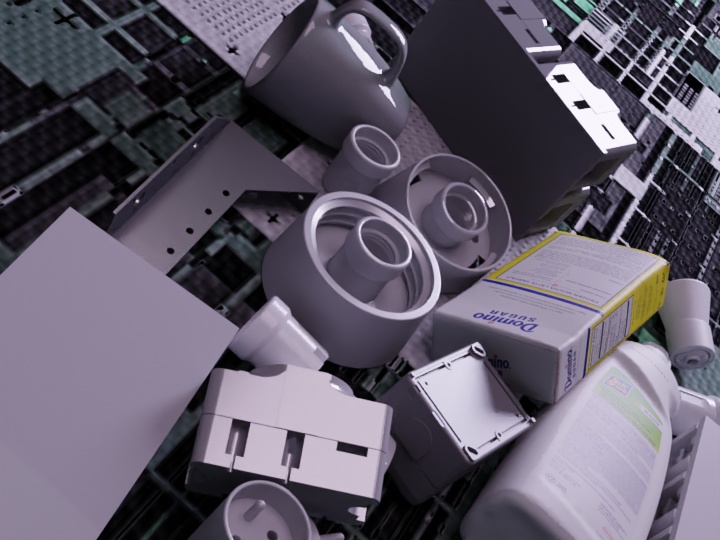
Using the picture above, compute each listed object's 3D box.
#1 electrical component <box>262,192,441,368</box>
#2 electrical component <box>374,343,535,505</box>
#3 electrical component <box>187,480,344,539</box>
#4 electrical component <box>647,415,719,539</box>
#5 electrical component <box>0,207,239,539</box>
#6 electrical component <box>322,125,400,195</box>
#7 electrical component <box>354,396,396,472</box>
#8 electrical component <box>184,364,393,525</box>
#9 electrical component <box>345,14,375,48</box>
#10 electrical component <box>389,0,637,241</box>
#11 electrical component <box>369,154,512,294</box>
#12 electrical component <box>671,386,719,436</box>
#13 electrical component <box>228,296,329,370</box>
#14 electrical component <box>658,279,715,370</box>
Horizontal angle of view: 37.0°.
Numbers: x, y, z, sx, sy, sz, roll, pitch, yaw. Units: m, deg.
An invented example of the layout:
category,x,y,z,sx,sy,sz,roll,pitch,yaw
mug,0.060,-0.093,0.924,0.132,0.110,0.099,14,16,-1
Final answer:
category,x,y,z,sx,sy,sz,roll,pitch,yaw
electrical component,0.000,0.000,0.673,0.108,0.060,0.108,21,44,-22
electrical component,0.052,0.090,0.638,0.061,0.061,0.096,54,34,14
electrical component,-0.045,0.134,0.506,0.079,0.077,0.043,2,53,-37
electrical component,0.219,0.180,0.680,0.089,0.061,0.150,40,40,-1
electrical component,-0.149,0.069,0.497,0.105,0.060,0.186,36,41,-5
electrical component,0.000,-0.071,0.747,0.040,0.046,0.040,21,44,-22
electrical component,-0.030,0.101,0.572,0.077,0.044,0.079,35,44,-6
electrical component,-0.034,0.083,0.524,0.089,0.050,0.055,13,61,-7
electrical component,-0.006,-0.169,0.837,0.040,0.040,0.046,-6,65,-40
electrical component,0.119,-0.132,0.849,0.060,0.105,0.186,-15,65,-44
electrical component,0.056,-0.032,0.761,0.099,0.064,0.099,15,61,-28
electrical component,0.241,0.106,0.782,0.046,0.040,0.040,22,44,-12
electrical component,-0.046,0.044,0.615,0.046,0.040,0.040,44,40,-5
electrical component,0.258,0.045,0.848,0.044,0.044,0.065,22,49,-21
